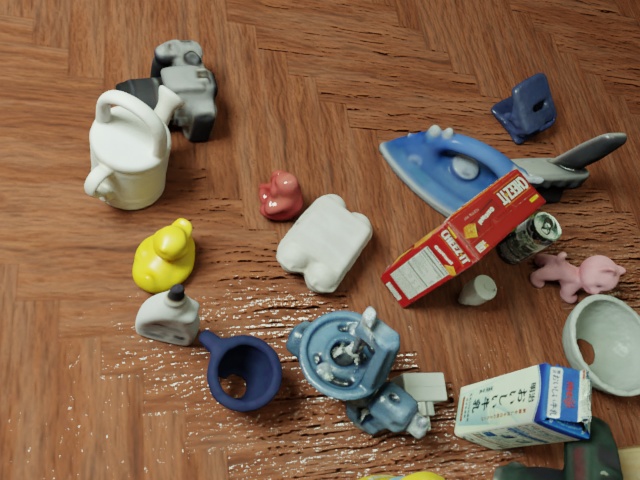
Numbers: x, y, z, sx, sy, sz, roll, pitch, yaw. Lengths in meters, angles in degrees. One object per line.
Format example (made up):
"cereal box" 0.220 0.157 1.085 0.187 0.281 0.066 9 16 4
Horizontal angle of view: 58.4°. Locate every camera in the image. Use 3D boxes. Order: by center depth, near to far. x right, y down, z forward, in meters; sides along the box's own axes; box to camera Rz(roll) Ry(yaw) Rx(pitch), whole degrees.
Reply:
"camera" -0.230 -0.225 0.847 0.137 0.100 0.143 -11 71 -25

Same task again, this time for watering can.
"watering can" -0.243 -0.131 0.746 0.101 0.193 0.173 14 63 -14

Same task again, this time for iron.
"iron" 0.234 -0.125 0.954 0.258 0.141 0.119 29 60 -6

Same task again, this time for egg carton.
"egg carton" 0.008 0.003 0.853 0.107 0.069 0.150 37 60 -2

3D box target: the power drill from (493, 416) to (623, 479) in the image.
"power drill" 0.307 0.346 0.733 0.076 0.208 0.230 23 61 -9

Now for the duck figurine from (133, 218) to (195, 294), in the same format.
"duck figurine" -0.203 0.016 0.758 0.077 0.086 0.105 32 60 -4

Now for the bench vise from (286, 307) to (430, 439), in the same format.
"bench vise" 0.070 0.156 0.721 0.207 0.219 0.121 28 60 -7

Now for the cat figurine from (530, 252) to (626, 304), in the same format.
"cat figurine" 0.443 0.053 0.968 0.128 0.117 0.067 24 61 -9

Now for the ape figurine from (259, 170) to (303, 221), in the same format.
"ape figurine" -0.056 -0.071 0.849 0.076 0.092 0.078 36 60 -2

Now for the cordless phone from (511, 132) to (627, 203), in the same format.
"cordless phone" 0.428 -0.143 1.011 0.148 0.185 0.094 -8 70 -24

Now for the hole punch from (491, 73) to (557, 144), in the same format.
"hole punch" 0.408 -0.255 1.108 0.109 0.091 0.101 -31 81 -29

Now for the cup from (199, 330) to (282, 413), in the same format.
"cup" -0.112 0.166 0.720 0.118 0.094 0.092 42 60 1

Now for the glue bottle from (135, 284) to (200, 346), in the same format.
"glue bottle" -0.177 0.085 0.686 0.078 0.173 0.037 18 62 -12

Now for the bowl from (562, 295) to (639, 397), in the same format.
"bowl" 0.461 0.179 0.943 0.168 0.074 0.167 8 65 -17
